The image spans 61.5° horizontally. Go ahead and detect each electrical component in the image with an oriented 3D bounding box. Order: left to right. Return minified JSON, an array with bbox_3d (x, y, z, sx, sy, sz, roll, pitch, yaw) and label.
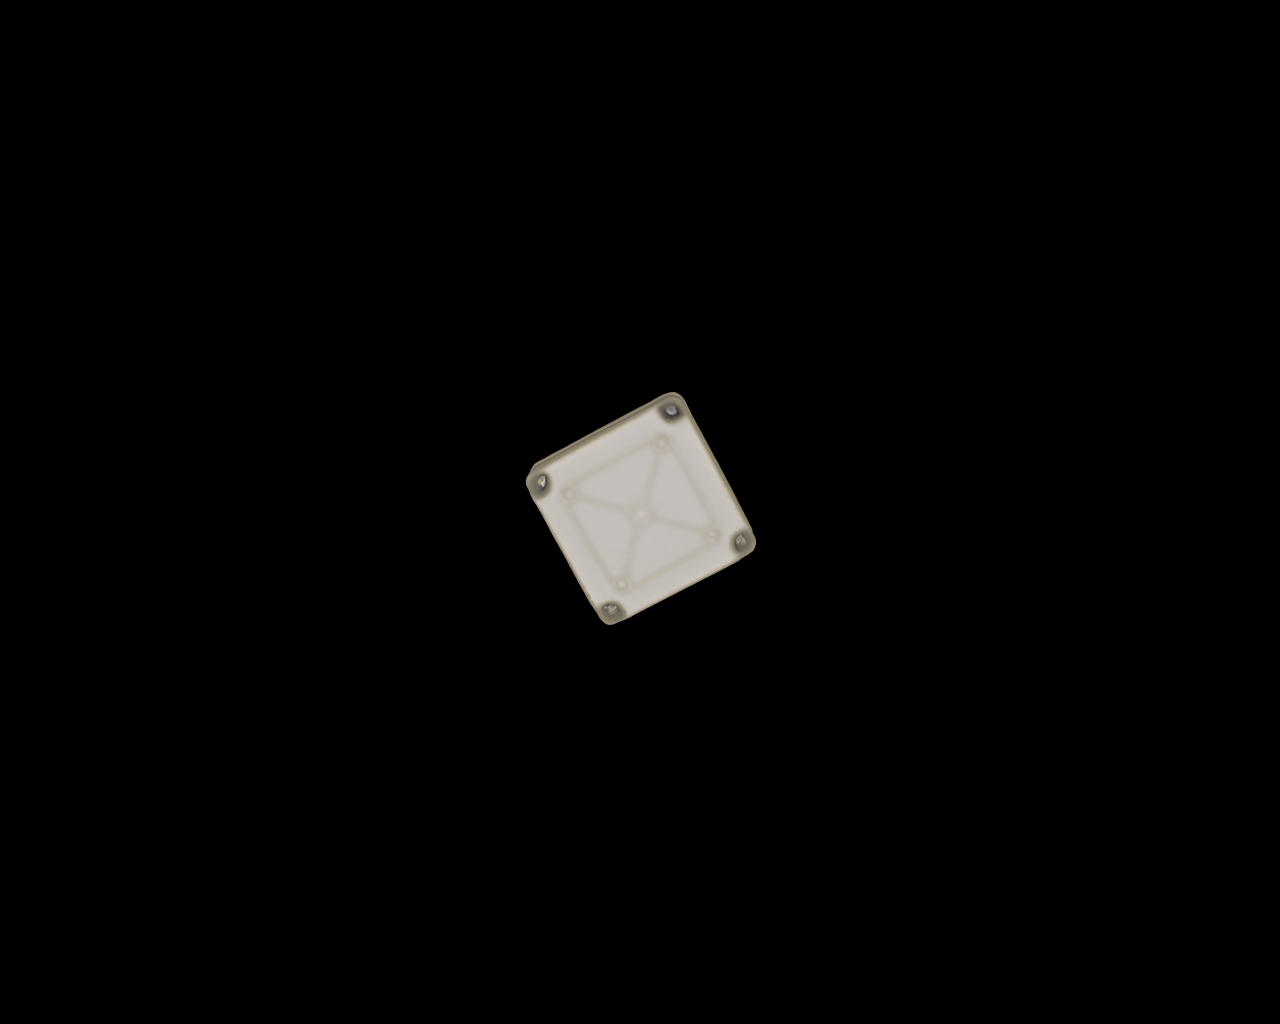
[{"bbox_3d":[0.001,-0.003,0.650,0.109,0.108,0.056,-28,7,4],"label":"electrical component"}]
